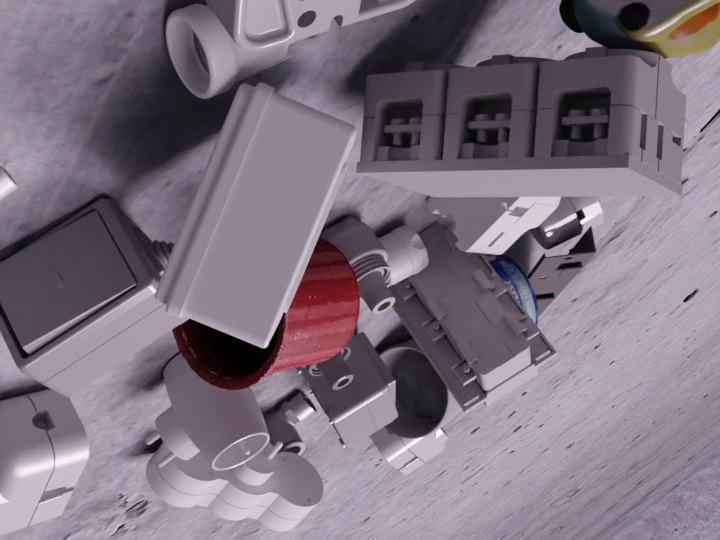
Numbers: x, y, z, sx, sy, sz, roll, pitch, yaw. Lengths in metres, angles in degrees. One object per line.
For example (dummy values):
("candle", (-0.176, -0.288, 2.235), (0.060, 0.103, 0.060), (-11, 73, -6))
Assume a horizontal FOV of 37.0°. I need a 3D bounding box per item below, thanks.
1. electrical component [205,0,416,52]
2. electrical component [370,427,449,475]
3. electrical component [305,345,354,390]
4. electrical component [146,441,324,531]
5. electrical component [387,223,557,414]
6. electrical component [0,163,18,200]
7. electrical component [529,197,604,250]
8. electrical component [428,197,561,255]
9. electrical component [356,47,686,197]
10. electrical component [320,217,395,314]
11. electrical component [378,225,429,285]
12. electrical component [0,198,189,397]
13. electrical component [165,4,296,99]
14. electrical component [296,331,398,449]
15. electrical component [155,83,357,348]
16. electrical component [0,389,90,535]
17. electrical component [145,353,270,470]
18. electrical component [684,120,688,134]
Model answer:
("electrical component", (-0.021, -0.136, 0.437), (0.095, 0.059, 0.053), (-23, 153, -23))
("electrical component", (0.047, 0.159, 1.058), (0.059, 0.053, 0.095), (-35, 155, 2))
("electrical component", (-0.027, 0.056, 0.773), (0.048, 0.062, 0.048), (-27, 154, -14))
("electrical component", (-0.088, 0.153, 0.837), (0.138, 0.052, 0.073), (21, 126, -27))
("electrical component", (0.075, 0.030, 0.780), (0.079, 0.121, 0.063), (-32, 153, -5))
("electrical component", (-0.179, -0.025, 0.466), (0.062, 0.048, 0.048), (-38, 156, -8))
("electrical component", (0.149, -0.048, 0.812), (0.047, 0.055, 0.055), (-29, 155, -1))
("electrical component", (0.102, -0.057, 0.740), (0.089, 0.050, 0.056), (-47, 152, 26))
("electrical component", (0.086, -0.076, 0.571), (0.150, 0.061, 0.089), (2, 176, 33))
("electrical component", (0.000, 0.000, 0.705), (0.043, 0.062, 0.043), (-27, 155, -14))
("electrical component", (0.015, -0.004, 0.749), (0.061, 0.035, 0.035), (-27, 155, -8))
("electrical component", (-0.138, 0.010, 0.555), (0.096, 0.061, 0.061), (-33, 155, -2))
("electrical component", (-0.057, -0.102, 0.480), (0.046, 0.040, 0.040), (-27, 155, -28))
("electrical component", (-0.006, 0.098, 0.874), (0.061, 0.061, 0.096), (-31, 155, -6))
("electrical component", (-0.046, -0.027, 0.515), (0.108, 0.056, 0.108), (-103, -145, -86))
("electrical component", (-0.216, 0.122, 0.673), (0.059, 0.053, 0.095), (-12, 147, -40))
("electrical component", (-0.113, 0.104, 0.737), (0.079, 0.077, 0.044), (-37, 155, 8))
("electrical component", (0.202, -0.107, 0.775), (0.055, 0.047, 0.055), (-27, 154, -14))
